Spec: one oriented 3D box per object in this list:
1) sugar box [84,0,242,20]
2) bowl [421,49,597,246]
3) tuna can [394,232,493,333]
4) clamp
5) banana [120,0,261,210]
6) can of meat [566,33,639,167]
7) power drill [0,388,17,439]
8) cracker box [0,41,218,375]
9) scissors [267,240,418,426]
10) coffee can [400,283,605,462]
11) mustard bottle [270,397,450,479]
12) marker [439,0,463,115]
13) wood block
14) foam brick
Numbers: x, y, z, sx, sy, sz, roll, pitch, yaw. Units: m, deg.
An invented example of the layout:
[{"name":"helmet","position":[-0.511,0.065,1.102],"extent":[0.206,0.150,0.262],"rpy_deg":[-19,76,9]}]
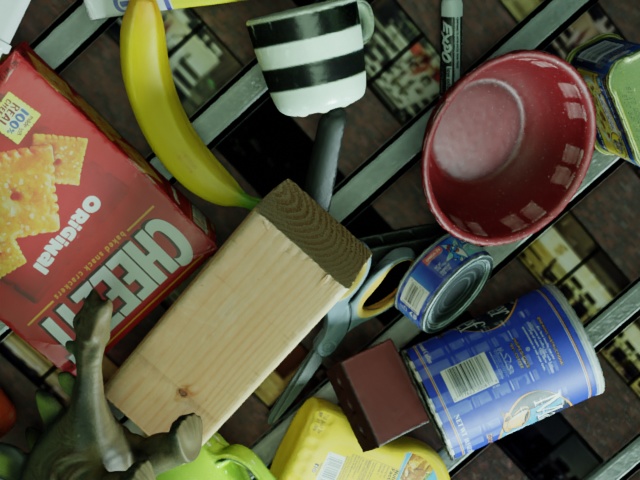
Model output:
[{"name":"sugar box","position":[-0.094,-0.222,0.798],"extent":[0.176,0.048,0.093],"rpy_deg":[-10,108,-6]},{"name":"bowl","position":[0.140,-0.079,0.857],"extent":[0.161,0.055,0.162],"rpy_deg":[-10,116,-21]},{"name":"tuna can","position":[0.103,0.035,0.882],"extent":[0.034,0.086,0.086],"rpy_deg":[42,99,26]},{"name":"clamp","position":[-0.006,0.001,0.878],"extent":[0.210,0.036,0.164],"rpy_deg":[-38,117,6]},{"name":"banana","position":[-0.110,-0.097,0.824],"extent":[0.070,0.037,0.197],"rpy_deg":[-18,120,21]},{"name":"can of meat","position":[0.249,-0.111,0.860],"extent":[0.057,0.084,0.102],"rpy_deg":[-27,108,0]},{"name":"power drill","position":[-0.367,0.124,0.855],"extent":[0.187,0.057,0.184],"rpy_deg":[-33,105,3]},{"name":"cracker box","position":[-0.210,-0.019,0.828],"extent":[0.164,0.072,0.213],"rpy_deg":[-42,108,6]},{"name":"scissors","position":[-0.002,0.073,0.885],"extent":[0.202,0.016,0.096],"rpy_deg":[-44,131,11]},{"name":"coffee can","position":[0.153,0.111,0.902],"extent":[0.140,0.103,0.103],"rpy_deg":[-25,108,-1]},{"name":"mustard bottle","position":[0.056,0.216,0.942],"extent":[0.191,0.058,0.096],"rpy_deg":[25,94,-14]},{"name":"marker","position":[0.106,-0.161,0.859],"extent":[0.020,0.020,0.121],"rpy_deg":[-4,107,-7]},{"name":"wood block","position":[-0.065,0.063,0.826],"extent":[0.091,0.090,0.206],"rpy_deg":[42,113,-1]},{"name":"foam brick","position":[0.047,0.129,0.888],"extent":[0.051,0.053,0.078],"rpy_deg":[-23,80,-17]}]
